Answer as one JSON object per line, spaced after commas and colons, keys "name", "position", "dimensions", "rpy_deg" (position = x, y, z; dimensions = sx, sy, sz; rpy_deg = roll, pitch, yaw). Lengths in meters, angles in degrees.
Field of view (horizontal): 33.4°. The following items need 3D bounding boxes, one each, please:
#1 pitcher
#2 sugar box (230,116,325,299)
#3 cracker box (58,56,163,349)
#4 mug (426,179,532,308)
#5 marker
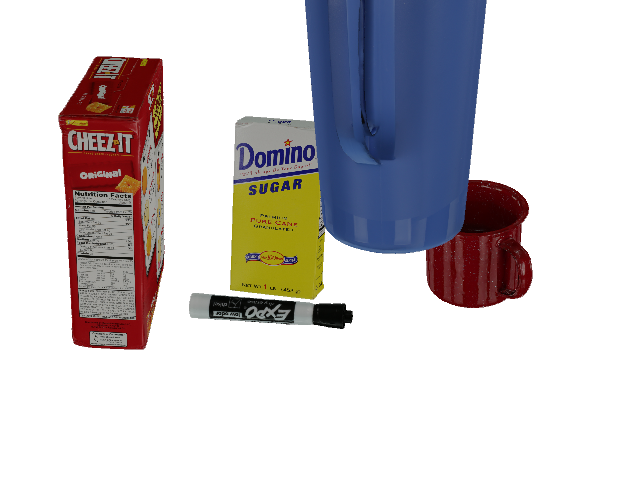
{"name": "pitcher", "position": [0.049, -0.114, 0.755], "dimensions": [0.149, 0.243, 0.145], "rpy_deg": [-12, 27, -22]}
{"name": "sugar box", "position": [-0.041, -0.033, 1.079], "dimensions": [0.093, 0.176, 0.048], "rpy_deg": [5, 16, 12]}
{"name": "cracker box", "position": [-0.179, -0.036, 0.940], "dimensions": [0.072, 0.214, 0.164], "rpy_deg": [2, 26, -2]}
{"name": "mug", "position": [0.140, 0.010, 0.922], "dimensions": [0.093, 0.081, 0.117], "rpy_deg": [-24, 37, -27]}
{"name": "marker", "position": [-0.037, 0.052, 0.789], "dimensions": [0.121, 0.020, 0.020], "rpy_deg": [4, 0, 8]}
